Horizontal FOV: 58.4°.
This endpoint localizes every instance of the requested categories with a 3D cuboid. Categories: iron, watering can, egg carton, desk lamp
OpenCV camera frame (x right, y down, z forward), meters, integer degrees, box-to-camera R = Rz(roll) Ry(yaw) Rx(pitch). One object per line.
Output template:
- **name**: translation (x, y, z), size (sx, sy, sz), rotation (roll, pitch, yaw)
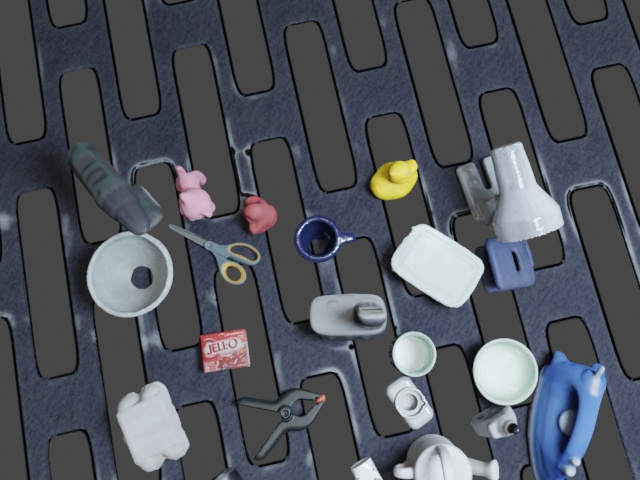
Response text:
- **iron**: translation (0.454, 0.338, 1.034), size (0.118, 0.141, 0.258), rotation (16, 80, 4)
- **watering can**: translation (0.219, 0.401, 0.998), size (0.173, 0.194, 0.101), rotation (-24, 80, -3)
- **egg carton**: translation (-0.315, 0.351, 1.078), size (0.107, 0.069, 0.150), rotation (-26, 80, -4)
- **desk lamp**: translation (0.350, -0.086, 1.077), size (0.118, 0.213, 0.203), rotation (-19, 80, -2)

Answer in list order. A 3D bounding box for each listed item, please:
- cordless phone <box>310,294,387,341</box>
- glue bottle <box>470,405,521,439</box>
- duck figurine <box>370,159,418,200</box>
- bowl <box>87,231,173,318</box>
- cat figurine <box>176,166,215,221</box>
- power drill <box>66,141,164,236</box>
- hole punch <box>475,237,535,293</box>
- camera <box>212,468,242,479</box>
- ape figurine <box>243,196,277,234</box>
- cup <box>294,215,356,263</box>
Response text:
- **cordless phone**: translation (0.053, 0.139, 1.054), size (0.147, 0.185, 0.094), rotation (-4, 79, 0)
- **glue bottle**: translation (0.323, 0.328, 1.021), size (0.078, 0.173, 0.037), rotation (-27, 80, -4)
- **duck figurine**: translation (0.151, -0.128, 1.153), size (0.104, 0.086, 0.077), rotation (-28, 80, -4)
- **bowl**: translation (-0.363, 0.071, 1.128), size (0.167, 0.075, 0.167), rotation (0, 79, 1)
- **cat figurine**: translation (-0.254, -0.089, 1.134), size (0.067, 0.118, 0.128), rotation (-23, 80, -3)
- **power drill**: translation (-0.374, -0.080, 1.088), size (0.076, 0.208, 0.229), rotation (-44, 82, -7)
- **hole punch**: translation (0.366, 0.043, 1.116), size (0.101, 0.091, 0.108), rotation (-12, 79, -1)
- **camera**: translation (-0.184, 0.510, 1.030), size (0.143, 0.101, 0.137), rotation (-37, 81, -6)
- **ape figurine**: translation (-0.126, -0.052, 1.139), size (0.076, 0.092, 0.078), rotation (11, 80, 3)
- **cup**: translation (0.010, 0.004, 1.125), size (0.117, 0.095, 0.092), rotation (-4, 79, 0)
